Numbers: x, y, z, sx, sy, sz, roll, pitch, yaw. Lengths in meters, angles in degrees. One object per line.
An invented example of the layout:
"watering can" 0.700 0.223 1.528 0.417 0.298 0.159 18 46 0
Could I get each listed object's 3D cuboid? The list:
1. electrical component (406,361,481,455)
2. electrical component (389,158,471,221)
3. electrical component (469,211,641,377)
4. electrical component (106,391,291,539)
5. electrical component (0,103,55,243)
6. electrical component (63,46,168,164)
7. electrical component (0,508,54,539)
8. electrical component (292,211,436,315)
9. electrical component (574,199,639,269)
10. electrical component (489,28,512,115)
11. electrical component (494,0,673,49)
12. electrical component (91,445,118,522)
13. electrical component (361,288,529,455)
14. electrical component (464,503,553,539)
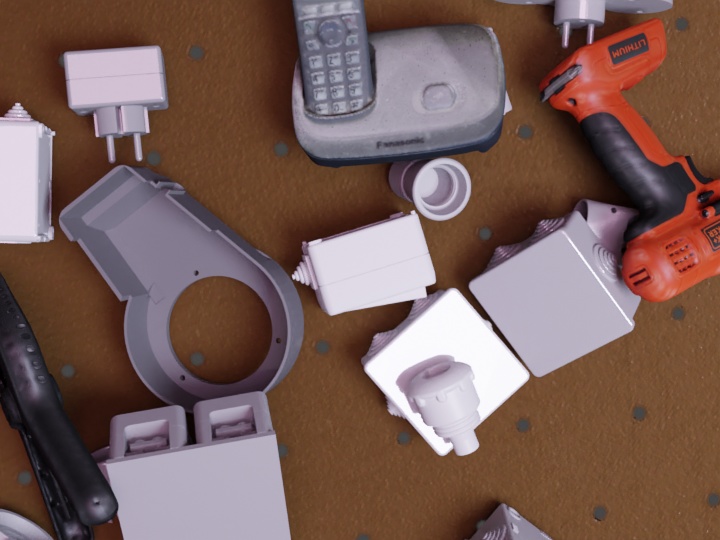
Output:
"electrical component" 0.063 0.097 0.744 0.048 0.048 0.062 -24 101 -6
"electrical component" 0.047 -0.063 0.776 0.044 0.065 0.044 -5 105 -19
"electrical component" 0.143 0.016 0.781 0.100 0.048 0.099 -33 97 35
"electrical component" -0.102 0.179 0.736 0.105 0.060 0.186 -9 118 -7
"electrical component" -0.246 -0.067 0.740 0.061 0.062 0.096 1 92 -7
"electrical component" -0.169 -0.114 0.756 0.066 0.047 0.076 -6 92 -7
"electrical component" -0.246 0.202 0.735 0.050 0.089 0.055 33 88 -7
"electrical component" 0.000 0.000 0.774 0.096 0.062 0.061 -17 94 -6
"electrical component" 0.194 -0.006 0.808 0.077 0.043 0.079 13 90 -8
"electrical component" 0.086 -0.140 0.792 0.044 0.044 0.065 -22 100 -6
"electrical component" 0.163 -0.199 0.794 0.138 0.052 0.073 3 91 -7
"electrical component" -0.173 0.152 0.769 0.040 0.040 0.046 -20 100 -6
"electrical component" 0.060 0.072 0.791 0.100 0.048 0.099 -41 96 -4
"electrical component" 0.125 0.225 0.780 0.100 0.099 0.048 38 100 -7
